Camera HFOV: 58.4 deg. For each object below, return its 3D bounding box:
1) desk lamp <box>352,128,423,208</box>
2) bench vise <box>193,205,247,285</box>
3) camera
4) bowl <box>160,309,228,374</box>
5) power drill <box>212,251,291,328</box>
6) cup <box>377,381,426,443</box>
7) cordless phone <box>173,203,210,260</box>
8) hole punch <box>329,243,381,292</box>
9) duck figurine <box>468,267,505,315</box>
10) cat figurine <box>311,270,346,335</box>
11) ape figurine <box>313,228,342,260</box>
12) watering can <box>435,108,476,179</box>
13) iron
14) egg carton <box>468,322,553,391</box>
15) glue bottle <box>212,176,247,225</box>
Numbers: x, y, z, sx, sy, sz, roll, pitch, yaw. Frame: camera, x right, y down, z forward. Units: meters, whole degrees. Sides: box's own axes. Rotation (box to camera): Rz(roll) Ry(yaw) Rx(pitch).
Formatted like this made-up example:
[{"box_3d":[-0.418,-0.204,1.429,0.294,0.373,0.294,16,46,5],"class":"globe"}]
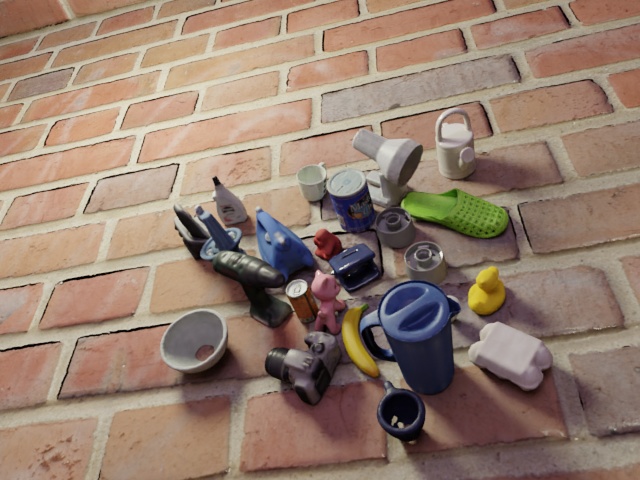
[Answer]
[{"box_3d":[0.170,-0.187,1.492,0.202,0.214,0.118,23,60,34],"class":"desk lamp"},{"box_3d":[-0.229,0.007,1.448,0.206,0.220,0.122,15,56,30],"class":"bench vise"},{"box_3d":[-0.044,0.260,1.237,0.136,0.101,0.143,12,54,28],"class":"camera"},{"box_3d":[-0.284,0.249,1.347,0.167,0.075,0.167,-10,47,11],"class":"bowl"},{"box_3d":[-0.143,0.110,1.333,0.228,0.209,0.076,21,59,33],"class":"power drill"},{"box_3d":[0.156,0.337,1.102,0.091,0.095,0.117,-25,46,-4],"class":"cup"},{"box_3d":[-0.357,-0.051,1.569,0.094,0.185,0.147,-37,48,-15],"class":"cordless phone"},{"box_3d":[0.078,0.055,1.388,0.109,0.091,0.101,-28,46,-7],"class":"hole punch"},{"box_3d":[0.362,0.105,1.249,0.077,0.086,0.105,20,58,33],"class":"duck figurine"},{"box_3d":[0.012,0.136,1.319,0.067,0.118,0.128,-3,48,16],"class":"cat figurine"},{"box_3d":[0.013,0.005,1.455,0.076,0.092,0.077,-16,46,4],"class":"ape figurine"},{"box_3d":[0.359,-0.259,1.505,0.101,0.194,0.172,-35,47,-14],"class":"watering can"},{"box_3d":[-0.121,-0.015,1.485,0.119,0.142,0.257,-31,47,-10],"class":"iron"},{"box_3d":[0.379,0.231,1.140,0.149,0.069,0.107,22,59,34],"class":"egg carton"},{"box_3d":[-0.266,-0.115,1.604,0.078,0.173,0.037,-13,46,8],"class":"glue bottle"}]
